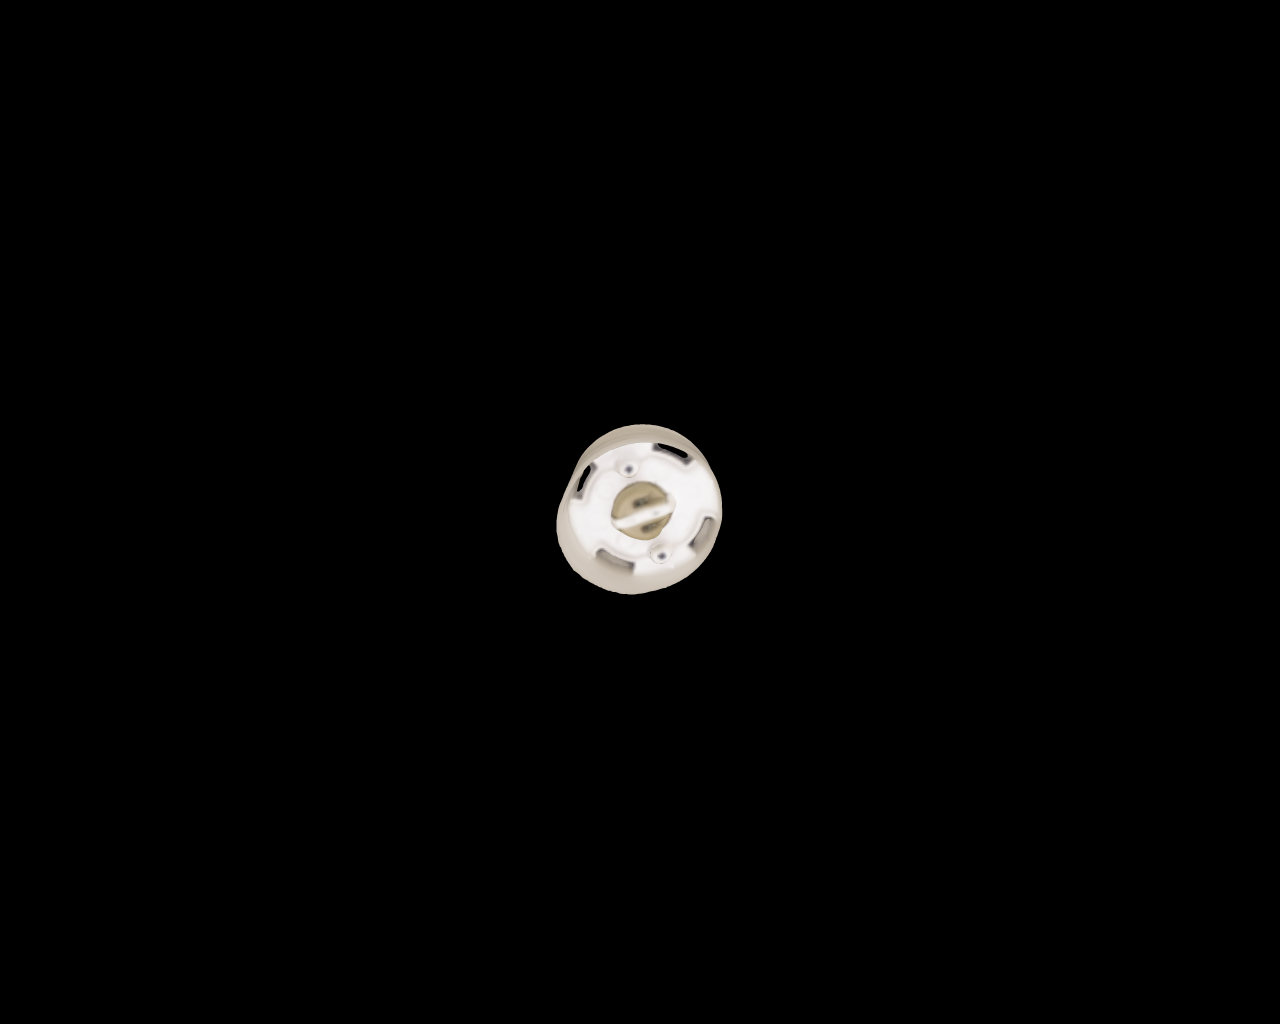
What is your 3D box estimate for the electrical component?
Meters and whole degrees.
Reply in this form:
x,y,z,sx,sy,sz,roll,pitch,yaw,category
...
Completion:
x,y,z,sx,sy,sz,roll,pitch,yaw,category
0.001,-0.003,0.650,0.099,0.099,0.064,0,24,0,electrical component
